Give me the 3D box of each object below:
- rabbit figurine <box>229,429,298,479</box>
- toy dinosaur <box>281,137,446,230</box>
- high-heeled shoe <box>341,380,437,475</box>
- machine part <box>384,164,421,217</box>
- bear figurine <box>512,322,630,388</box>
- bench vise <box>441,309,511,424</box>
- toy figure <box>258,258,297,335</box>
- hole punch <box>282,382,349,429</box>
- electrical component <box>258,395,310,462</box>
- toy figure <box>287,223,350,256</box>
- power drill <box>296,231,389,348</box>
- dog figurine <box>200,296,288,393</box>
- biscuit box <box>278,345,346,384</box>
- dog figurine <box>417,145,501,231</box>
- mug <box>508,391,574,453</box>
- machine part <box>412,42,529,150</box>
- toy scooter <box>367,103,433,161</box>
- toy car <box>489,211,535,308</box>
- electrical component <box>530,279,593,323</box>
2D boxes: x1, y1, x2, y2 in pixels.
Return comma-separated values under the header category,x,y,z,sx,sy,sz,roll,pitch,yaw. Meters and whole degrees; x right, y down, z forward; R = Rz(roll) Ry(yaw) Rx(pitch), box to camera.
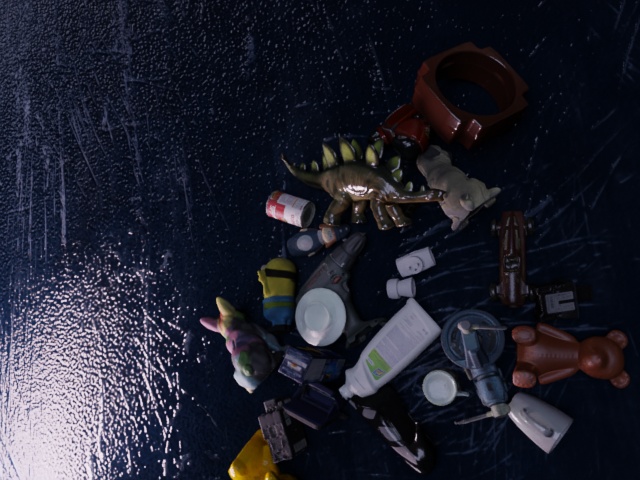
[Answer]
category,x,y,z,sx,sy,sz,roll,pitch,yaw
rabbit figurine,-0.112,0.530,1.209,0.173,0.162,0.122,38,85,5
toy dinosaur,0.072,-0.131,1.214,0.472,0.105,0.198,8,100,41
high-heeled shoe,0.146,0.402,1.167,0.249,0.086,0.145,20,129,45
machine part,0.175,-0.115,1.229,0.084,0.039,0.139,-37,69,9
bear figurine,0.471,0.221,1.008,0.196,0.132,0.120,2,87,29
bench vise,0.299,0.221,1.026,0.129,0.240,0.223,-10,60,18
toy figure,-0.094,0.132,1.284,0.089,0.082,0.180,-8,71,3
hole punch,-0.007,0.346,1.194,0.142,0.115,0.092,16,95,26
electrical component,-0.083,0.421,1.217,0.058,0.114,0.134,-22,74,14
toy figure,-0.002,-0.003,1.278,0.155,0.058,0.064,-20,117,19
power drill,0.065,0.122,1.218,0.232,0.086,0.207,-42,73,14
dog figurine,-0.191,0.235,1.262,0.219,0.191,0.108,39,105,7
biscuit box,-0.010,0.268,1.160,0.063,0.202,0.059,21,87,26
dog figurine,0.265,-0.126,1.125,0.121,0.172,0.190,-39,76,2
mug,0.411,0.344,1.029,0.107,0.109,0.080,34,104,35
machine part,0.312,-0.302,1.127,0.201,0.087,0.201,-28,69,-19
toy scooter,0.196,-0.251,1.203,0.135,0.075,0.184,-46,31,-8
toy car,0.397,0.038,1.106,0.089,0.053,0.202,0,83,26
electrical component,0.476,0.115,1.044,0.119,0.048,0.074,-6,95,4
